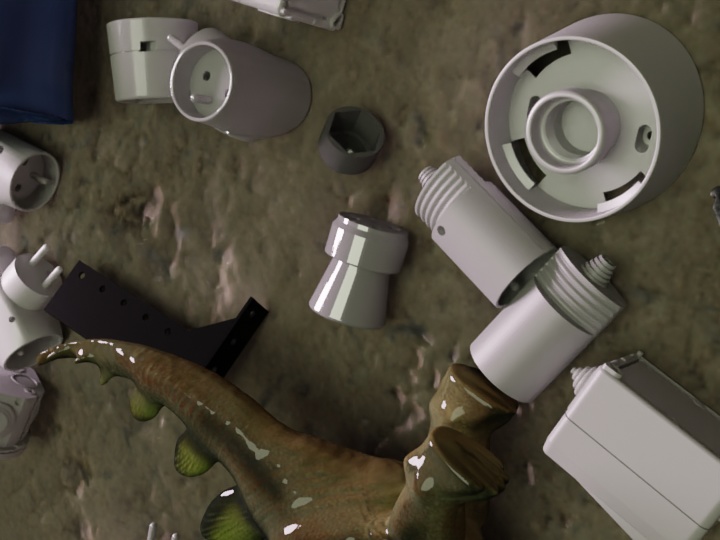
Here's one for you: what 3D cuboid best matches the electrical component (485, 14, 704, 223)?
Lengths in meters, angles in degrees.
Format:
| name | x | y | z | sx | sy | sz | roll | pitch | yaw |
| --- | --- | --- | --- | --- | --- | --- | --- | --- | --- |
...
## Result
| name | x | y | z | sx | sy | sz | roll | pitch | yaw |
| --- | --- | --- | --- | --- | --- | --- | --- | --- | --- |
| electrical component | 0.114 | -0.074 | 0.532 | 0.099 | 0.064 | 0.099 | 12 | 112 | 31 |

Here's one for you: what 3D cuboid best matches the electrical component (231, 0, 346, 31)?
| name | x | y | z | sx | sy | sz | roll | pitch | yaw |
| --- | --- | --- | --- | --- | --- | --- | --- | --- | --- |
| electrical component | -0.038 | -0.191 | 0.602 | 0.061 | 0.062 | 0.096 | 24 | 104 | 27 |

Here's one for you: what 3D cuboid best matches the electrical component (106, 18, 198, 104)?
| name | x | y | z | sx | sy | sz | roll | pitch | yaw |
| --- | --- | --- | --- | --- | --- | --- | --- | --- | --- |
| electrical component | -0.127 | -0.128 | 0.662 | 0.055 | 0.055 | 0.047 | 1 | 96 | 30 |

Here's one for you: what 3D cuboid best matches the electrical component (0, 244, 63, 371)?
| name | x | y | z | sx | sy | sz | roll | pitch | yaw |
| --- | --- | --- | --- | --- | --- | --- | --- | --- | --- |
| electrical component | -0.231 | 0.015 | 0.735 | 0.079 | 0.043 | 0.077 | -42 | 72 | 25 |

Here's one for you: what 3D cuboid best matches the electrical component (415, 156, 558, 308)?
| name | x | y | z | sx | sy | sz | roll | pitch | yaw |
| --- | --- | --- | --- | --- | --- | --- | --- | --- | --- |
| electrical component | 0.060 | -0.024 | 0.563 | 0.081 | 0.043 | 0.043 | 48 | 114 | 19 |

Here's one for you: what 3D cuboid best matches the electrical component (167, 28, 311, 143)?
| name | x | y | z | sx | sy | sz | roll | pitch | yaw |
| --- | --- | --- | --- | --- | --- | --- | --- | --- | --- |
| electrical component | -0.079 | -0.113 | 0.621 | 0.079 | 0.077 | 0.044 | 40 | 111 | 23 |

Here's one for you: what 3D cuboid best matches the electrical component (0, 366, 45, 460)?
| name | x | y | z | sx | sy | sz | roll | pitch | yaw |
| --- | --- | --- | --- | --- | --- | --- | --- | --- | --- |
| electrical component | -0.260 | 0.091 | 0.735 | 0.080 | 0.080 | 0.051 | 30 | 101 | 26 |

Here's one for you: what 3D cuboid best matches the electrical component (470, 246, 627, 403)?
| name | x | y | z | sx | sy | sz | roll | pitch | yaw |
| --- | --- | --- | --- | --- | --- | --- | --- | --- | --- |
| electrical component | 0.098 | 0.024 | 0.543 | 0.043 | 0.043 | 0.081 | 48 | 113 | 19 |

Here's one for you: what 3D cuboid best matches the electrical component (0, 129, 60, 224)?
| name | x | y | z | sx | sy | sz | roll | pitch | yaw |
| --- | --- | --- | --- | --- | --- | --- | --- | --- | --- |
| electrical component | -0.255 | -0.057 | 0.745 | 0.077 | 0.044 | 0.079 | 26 | 106 | 26 |

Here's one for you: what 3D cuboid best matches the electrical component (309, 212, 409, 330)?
| name | x | y | z | sx | sy | sz | roll | pitch | yaw |
| --- | --- | --- | --- | --- | --- | --- | --- | --- | --- |
| electrical component | 0.000 | 0.000 | 0.599 | 0.045 | 0.045 | 0.055 | 22 | 103 | 28 |

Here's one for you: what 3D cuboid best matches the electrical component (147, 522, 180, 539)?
| name | x | y | z | sx | sy | sz | roll | pitch | yaw |
| --- | --- | --- | --- | --- | --- | --- | --- | --- | --- |
| electrical component | -0.130 | 0.199 | 0.682 | 0.083 | 0.047 | 0.075 | 16 | 100 | 29 |

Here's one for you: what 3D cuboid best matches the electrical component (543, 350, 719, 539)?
| name | x | y | z | sx | sy | sz | roll | pitch | yaw |
| --- | --- | --- | --- | --- | --- | --- | --- | --- | --- |
| electrical component | 0.134 | 0.085 | 0.514 | 0.096 | 0.062 | 0.061 | 40 | 111 | 23 |
